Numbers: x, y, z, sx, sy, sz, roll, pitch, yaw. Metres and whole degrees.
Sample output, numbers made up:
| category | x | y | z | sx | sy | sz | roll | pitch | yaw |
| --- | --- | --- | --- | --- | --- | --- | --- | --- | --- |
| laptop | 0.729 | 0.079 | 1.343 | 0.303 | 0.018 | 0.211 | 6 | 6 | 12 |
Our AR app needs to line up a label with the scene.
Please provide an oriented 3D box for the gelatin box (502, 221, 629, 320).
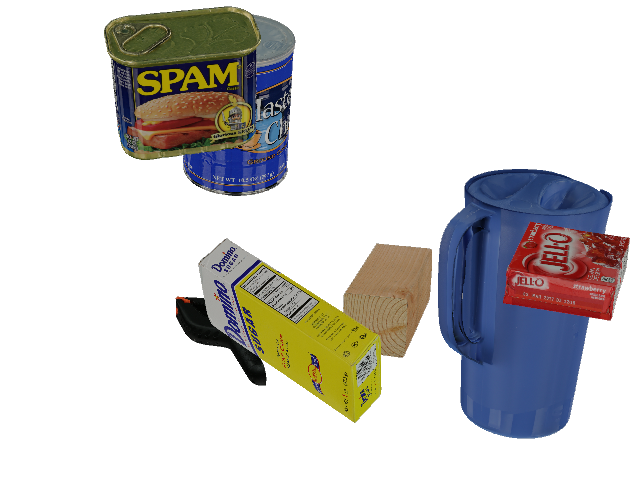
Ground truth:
| category | x | y | z | sx | sy | sz | roll | pitch | yaw |
| --- | --- | --- | --- | --- | --- | --- | --- | --- | --- |
| gelatin box | 0.173 | 0.020 | 0.745 | 0.073 | 0.030 | 0.089 | 10 | 25 | 19 |

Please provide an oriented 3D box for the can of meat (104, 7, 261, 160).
| category | x | y | z | sx | sy | sz | roll | pitch | yaw |
| --- | --- | --- | --- | --- | --- | --- | --- | --- | --- |
| can of meat | -0.093 | -0.107 | 0.734 | 0.102 | 0.084 | 0.057 | -8 | 44 | -12 |

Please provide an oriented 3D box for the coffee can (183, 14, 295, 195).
| category | x | y | z | sx | sy | sz | roll | pitch | yaw |
| --- | --- | --- | --- | --- | --- | --- | --- | --- | --- |
| coffee can | -0.078 | -0.128 | 1.004 | 0.103 | 0.140 | 0.103 | 3 | 36 | -2 |

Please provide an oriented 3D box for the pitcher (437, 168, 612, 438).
| category | x | y | z | sx | sy | sz | roll | pitch | yaw |
| --- | --- | --- | --- | --- | --- | --- | --- | --- | --- |
| pitcher | 0.186 | 0.062 | 1.010 | 0.149 | 0.243 | 0.145 | 5 | 21 | 9 |

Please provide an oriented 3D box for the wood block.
| category | x | y | z | sx | sy | sz | roll | pitch | yaw |
| --- | --- | --- | --- | --- | --- | --- | --- | --- | --- |
| wood block | 0.101 | 0.083 | 1.554 | 0.091 | 0.090 | 0.205 | 6 | 21 | 14 |

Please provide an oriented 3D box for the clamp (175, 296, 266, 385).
| category | x | y | z | sx | sy | sz | roll | pitch | yaw |
| --- | --- | --- | --- | --- | --- | --- | --- | --- | --- |
| clamp | -0.097 | 0.109 | 1.257 | 0.210 | 0.036 | 0.164 | 13 | 23 | 27 |

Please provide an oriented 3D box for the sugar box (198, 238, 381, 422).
| category | x | y | z | sx | sy | sz | roll | pitch | yaw |
| --- | --- | --- | --- | --- | --- | --- | --- | --- | --- |
| sugar box | -0.028 | 0.078 | 0.939 | 0.176 | 0.093 | 0.048 | 28 | 56 | 26 |
